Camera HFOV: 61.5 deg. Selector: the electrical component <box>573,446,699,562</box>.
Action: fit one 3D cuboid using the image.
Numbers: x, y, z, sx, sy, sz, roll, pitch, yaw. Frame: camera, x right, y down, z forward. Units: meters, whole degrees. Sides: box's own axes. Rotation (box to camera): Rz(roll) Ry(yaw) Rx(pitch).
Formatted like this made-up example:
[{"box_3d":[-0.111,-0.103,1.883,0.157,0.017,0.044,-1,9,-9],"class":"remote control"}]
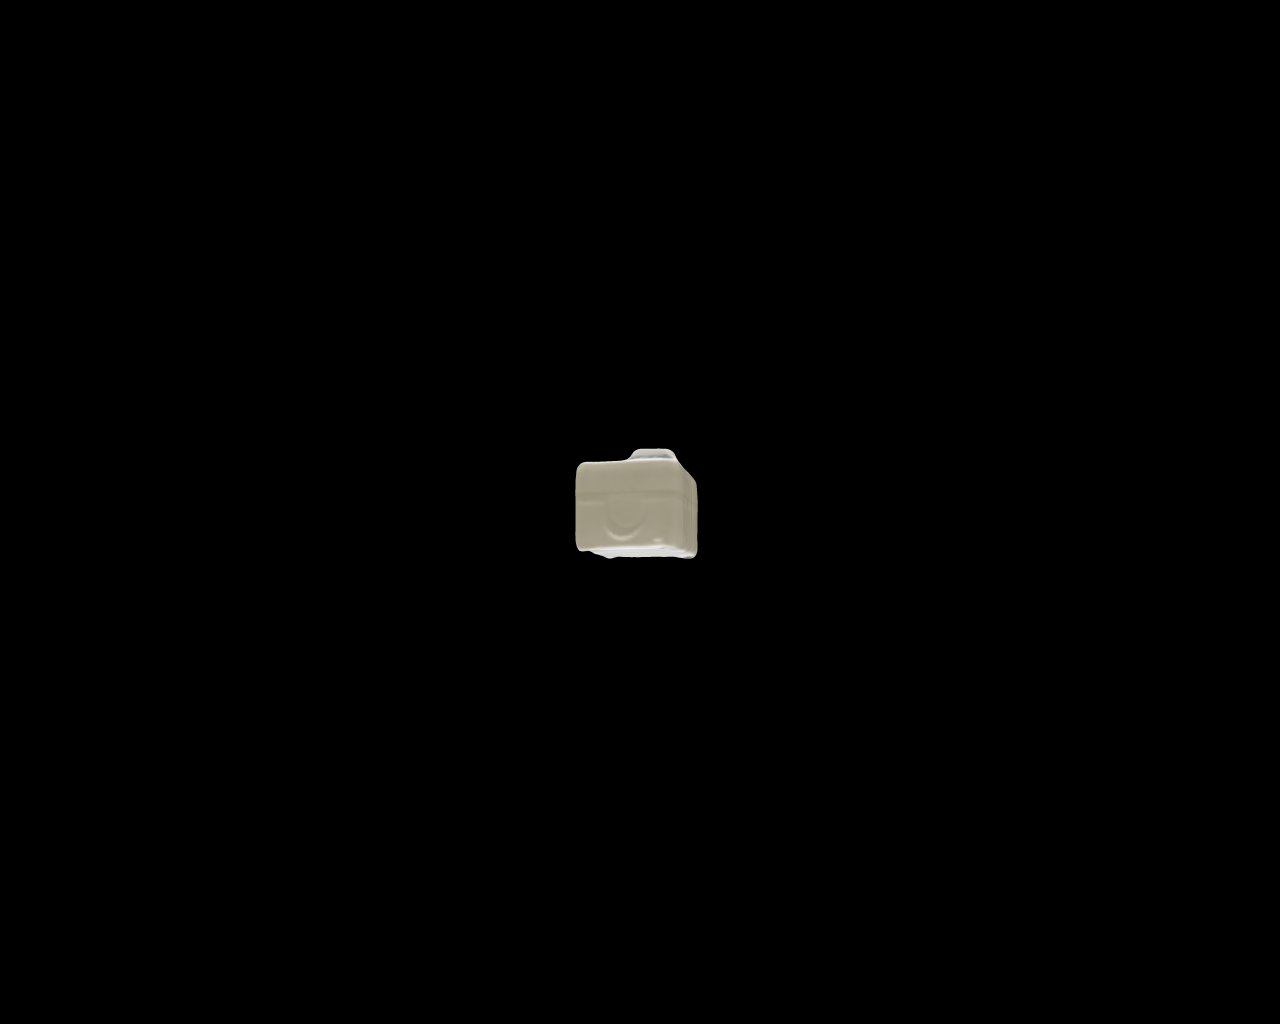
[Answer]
[{"box_3d":[0.001,-0.003,0.650,0.062,0.061,0.096,-1,-7,11],"class":"electrical component"}]
